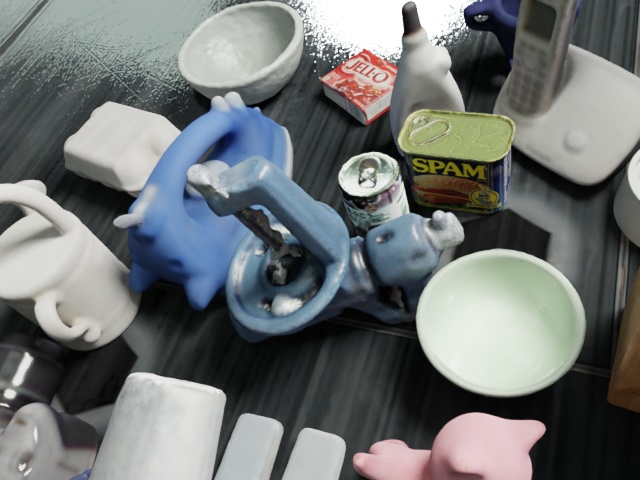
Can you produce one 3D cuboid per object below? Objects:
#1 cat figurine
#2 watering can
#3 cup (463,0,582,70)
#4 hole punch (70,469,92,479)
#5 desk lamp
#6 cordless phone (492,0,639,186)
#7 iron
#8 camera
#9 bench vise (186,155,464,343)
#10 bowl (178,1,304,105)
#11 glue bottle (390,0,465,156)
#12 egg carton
[{"bbox_3d":[0.084,0.153,0.383,0.127,0.118,0.067,-4,55,15],"label":"cat figurine"},{"bbox_3d":[-0.265,0.016,0.542,0.172,0.194,0.101,33,71,33],"label":"watering can"},{"bbox_3d":[0.218,-0.223,0.624,0.117,0.095,0.092,0,56,18],"label":"cup"},{"bbox_3d":[-0.160,0.220,0.429,0.108,0.091,0.101,-7,54,13],"label":"hole punch"},{"bbox_3d":[-0.081,0.183,0.352,0.117,0.214,0.203,6,58,21],"label":"desk lamp"},{"bbox_3d":[0.228,-0.151,0.512,0.094,0.185,0.147,-38,53,-11],"label":"cordless phone"},{"bbox_3d":[-0.110,-0.066,0.585,0.118,0.142,0.258,11,60,24],"label":"iron"},{"bbox_3d":[-0.275,0.151,0.508,0.143,0.101,0.137,0,56,18],"label":"camera"},{"bbox_3d":[0.000,-0.007,0.458,0.207,0.220,0.121,-28,52,-3],"label":"bench vise"},{"bbox_3d":[-0.092,-0.228,0.737,0.167,0.075,0.167,-8,54,12],"label":"bowl"},{"bbox_3d":[0.100,-0.157,0.564,0.078,0.173,0.037,-14,53,8],"label":"glue bottle"},{"bbox_3d":[-0.237,-0.109,0.702,0.149,0.069,0.107,18,63,28],"label":"egg carton"}]
